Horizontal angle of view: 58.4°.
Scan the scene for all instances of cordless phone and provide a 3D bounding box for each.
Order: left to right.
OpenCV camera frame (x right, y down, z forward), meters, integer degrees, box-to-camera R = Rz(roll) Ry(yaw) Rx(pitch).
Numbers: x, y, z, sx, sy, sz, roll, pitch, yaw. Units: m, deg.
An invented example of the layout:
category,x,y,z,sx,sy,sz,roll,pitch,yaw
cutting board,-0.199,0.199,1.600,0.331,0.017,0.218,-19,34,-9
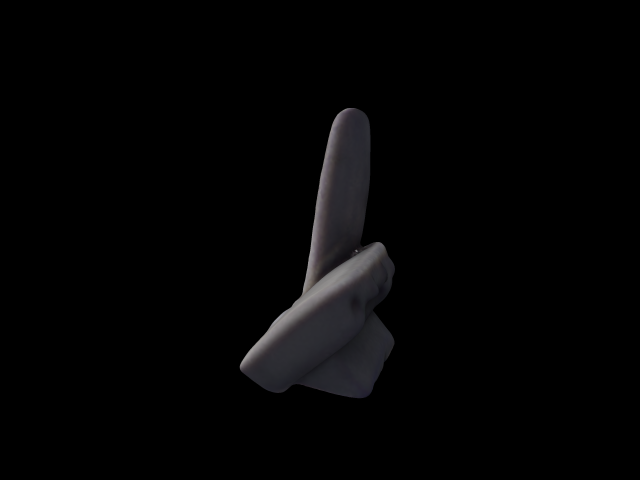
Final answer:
category,x,y,z,sx,sy,sz,roll,pitch,yaw
cordless phone,0.004,0.001,0.400,0.094,0.185,0.148,2,11,12
